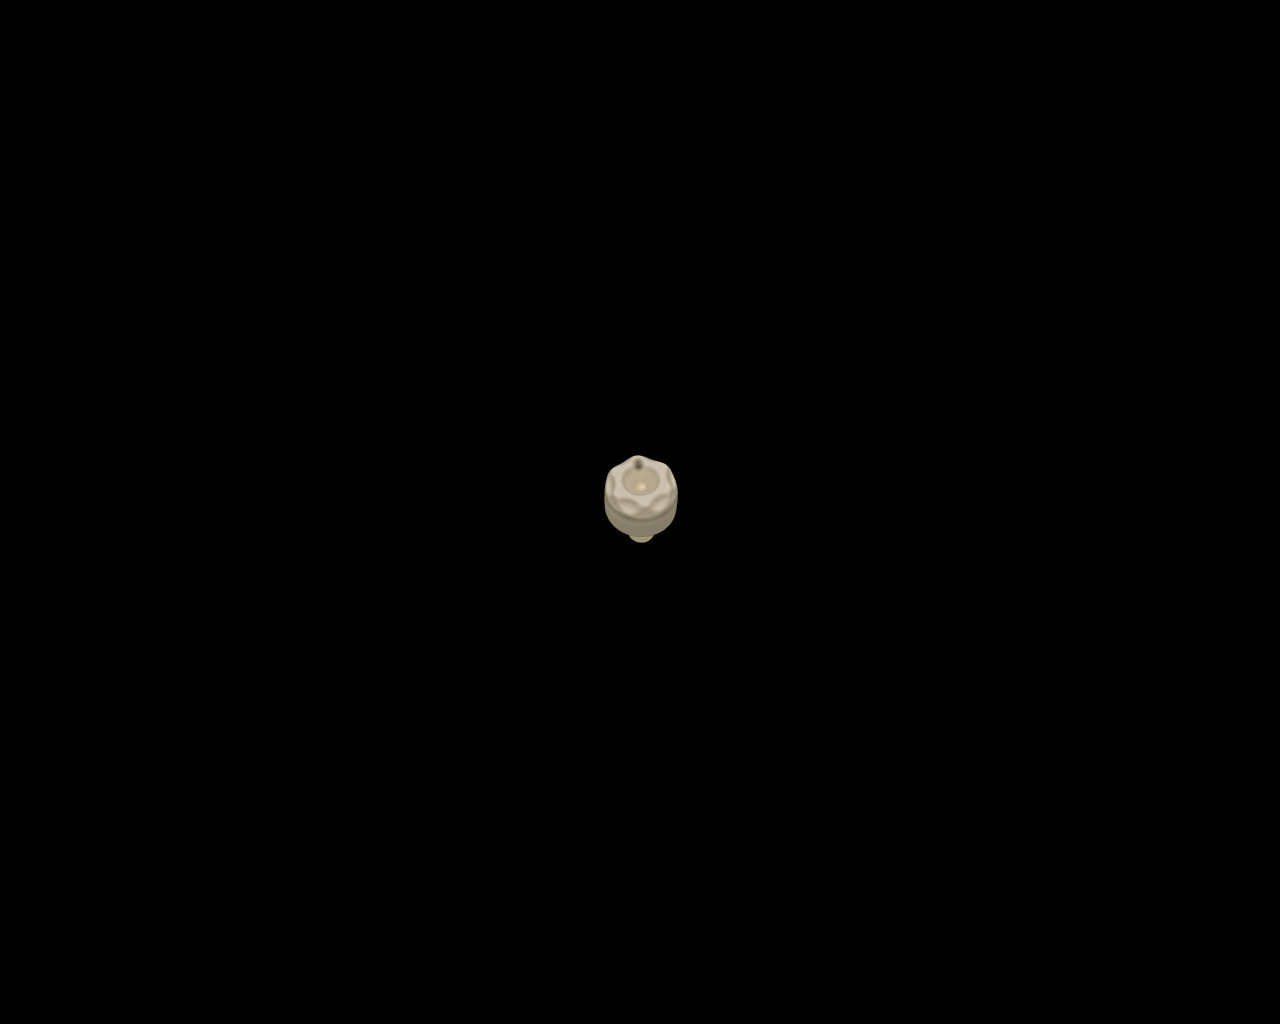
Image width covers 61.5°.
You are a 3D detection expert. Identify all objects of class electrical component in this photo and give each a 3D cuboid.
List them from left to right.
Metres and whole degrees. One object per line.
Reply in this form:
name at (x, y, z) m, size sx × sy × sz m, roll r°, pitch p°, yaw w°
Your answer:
electrical component at (0.001, -0.003, 0.650) m, size 0.043 × 0.043 × 0.062 m, roll 0°, pitch -34°, yaw 0°
